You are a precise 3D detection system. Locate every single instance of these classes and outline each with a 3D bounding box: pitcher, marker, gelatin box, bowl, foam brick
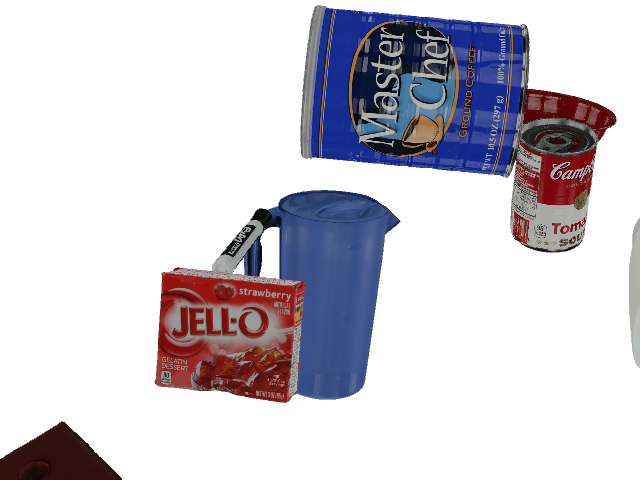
[{"bbox_3d":[-0.001,0.066,1.304,0.149,0.243,0.144,14,20,27],"label":"pitcher"},{"bbox_3d":[-0.073,0.001,1.022,0.020,0.020,0.121,0,26,19],"label":"marker"},{"bbox_3d":[-0.057,0.058,0.667,0.089,0.073,0.030,6,6,12],"label":"gelatin box"},{"bbox_3d":[0.245,-0.124,1.197,0.162,0.055,0.162,4,23,-2],"label":"bowl"},{"bbox_3d":[-0.113,0.132,0.481,0.052,0.051,0.078,-31,44,-31],"label":"foam brick"}]

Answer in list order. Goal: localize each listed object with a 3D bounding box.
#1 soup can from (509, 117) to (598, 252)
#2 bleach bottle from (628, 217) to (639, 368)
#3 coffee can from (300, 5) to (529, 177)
[{"bbox_3d":[0.206,-0.049,0.951,0.068,0.102,0.068,-1,32,0],"label":"soup can"},{"bbox_3d":[0.275,0.022,0.766,0.103,0.068,0.250,6,20,15],"label":"bleach bottle"},{"bbox_3d":[0.061,-0.100,0.718,0.140,0.103,0.103,6,0,2],"label":"coffee can"}]
